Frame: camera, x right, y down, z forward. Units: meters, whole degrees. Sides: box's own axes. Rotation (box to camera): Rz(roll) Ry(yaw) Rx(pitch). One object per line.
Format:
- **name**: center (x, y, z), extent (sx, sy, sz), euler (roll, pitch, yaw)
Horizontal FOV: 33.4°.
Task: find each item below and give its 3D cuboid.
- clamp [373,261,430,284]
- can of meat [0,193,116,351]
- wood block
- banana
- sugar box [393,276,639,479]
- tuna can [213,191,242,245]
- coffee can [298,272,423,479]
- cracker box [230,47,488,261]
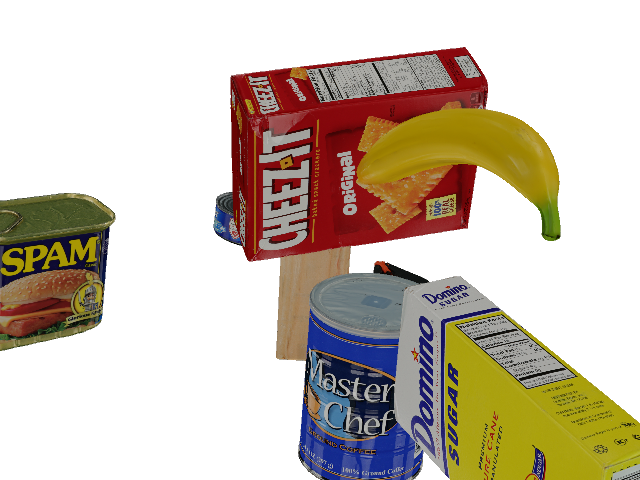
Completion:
- **clamp**: center (0.109, 0.082, 1.065), extent (0.120, 0.039, 0.171), euler (-3, 43, -23)
- **can of meat**: center (-0.193, 0.020, 0.717), extent (0.101, 0.084, 0.058), euler (-10, 29, -39)
- **wood block**: center (-0.009, 0.045, 1.388), extent (0.090, 0.206, 0.091), euler (3, 23, -1)
- **banana**: center (0.091, -0.055, 0.705), extent (0.037, 0.069, 0.198), euler (27, -3, -35)
- **sugar box**: center (0.099, 0.099, 0.554), extent (0.048, 0.093, 0.176), euler (-11, 28, -27)
- **tuna can**: center (-0.070, -0.022, 1.132), extent (0.086, 0.034, 0.086), euler (8, 20, -3)
- **coffee can**: center (0.038, 0.109, 0.839), extent (0.103, 0.140, 0.103), euler (4, 22, -2)
- **cracker box**: center (0.032, -0.073, 0.943), extent (0.213, 0.164, 0.072), euler (-9, 43, -13)
